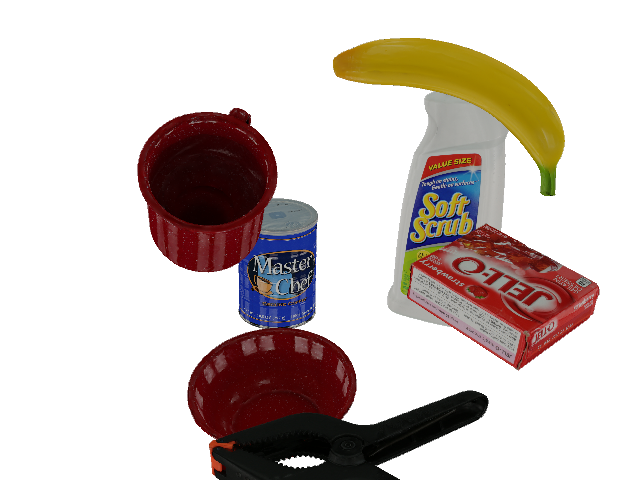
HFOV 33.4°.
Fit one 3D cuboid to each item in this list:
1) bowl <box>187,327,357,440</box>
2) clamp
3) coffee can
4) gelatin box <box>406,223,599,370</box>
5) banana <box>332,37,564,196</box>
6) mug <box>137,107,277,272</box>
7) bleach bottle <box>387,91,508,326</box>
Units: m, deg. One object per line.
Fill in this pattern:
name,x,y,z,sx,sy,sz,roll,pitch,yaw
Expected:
bowl,-0.044,0.157,1.024,0.162,0.055,0.162,-4,37,3
clamp,0.027,0.155,0.771,0.210,0.036,0.164,4,28,13
coffee can,-0.056,0.029,1.377,0.103,0.140,0.103,1,25,-1
gelatin box,0.109,0.030,0.640,0.073,0.030,0.089,-26,44,-37
banana,0.108,-0.108,0.796,0.197,0.069,0.037,29,0,-4
mug,-0.076,-0.039,0.749,0.093,0.117,0.081,18,-27,2
bleach bottle,0.117,-0.045,0.981,0.103,0.251,0.068,13,30,23
